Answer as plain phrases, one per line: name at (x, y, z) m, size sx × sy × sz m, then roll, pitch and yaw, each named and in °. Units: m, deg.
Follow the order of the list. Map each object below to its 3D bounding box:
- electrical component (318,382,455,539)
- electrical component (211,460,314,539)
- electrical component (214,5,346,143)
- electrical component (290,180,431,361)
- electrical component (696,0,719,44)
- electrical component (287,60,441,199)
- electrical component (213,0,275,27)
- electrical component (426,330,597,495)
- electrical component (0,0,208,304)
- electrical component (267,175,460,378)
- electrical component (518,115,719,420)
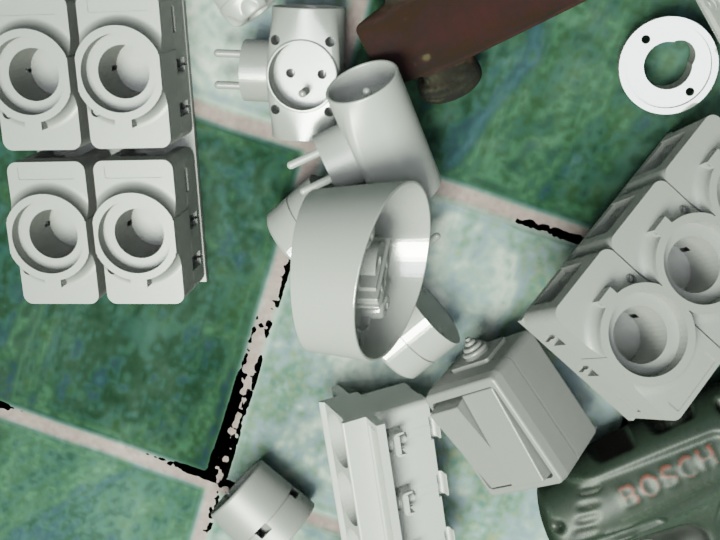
electrical component at (0.019, 0.139, 0.693) m, size 0.063 × 0.079 × 0.121 m, roll -14°, pitch 106°, yaw -19°
electrical component at (-0.066, 0.161, 0.721) m, size 0.047 × 0.055 × 0.055 m, roll 44°, pitch 107°, yaw -2°
electrical component at (-0.049, -0.118, 0.641) m, size 0.079 × 0.044 × 0.077 m, roll 3°, pitch 107°, yaw 7°
electrical component at (0.000, 0.000, 0.587) m, size 0.064 × 0.099 × 0.099 m, roll 2°, pitch 107°, yaw 13°
electrical component at (0.229, -0.157, 0.568) m, size 0.100 × 0.048 × 0.099 m, roll -39°, pitch 118°, yaw 5°
electrical component at (-0.002, -0.068, 0.616) m, size 0.079 × 0.044 × 0.077 m, roll -25°, pitch 125°, yaw 1°
electrical component at (-0.079, -0.176, 0.633) m, size 0.035 × 0.035 × 0.061 m, roll -34°, pitch 97°, yaw 16°
electrical component at (0.088, 0.085, 0.662) m, size 0.062 × 0.061 × 0.096 m, roll -25°, pitch 104°, yaw 46°
electrical component at (-0.160, -0.074, 0.660) m, size 0.105 × 0.060 × 0.186 m, roll 0°, pitch 106°, yaw 8°
electrical component at (0.015, -0.006, 0.661) m, size 0.074 × 0.052 × 0.138 m, roll -40°, pitch 98°, yaw 16°
electrical component at (0.175, -0.001, 0.601) m, size 0.089 × 0.062 × 0.150 m, roll 42°, pitch 77°, yaw -5°
